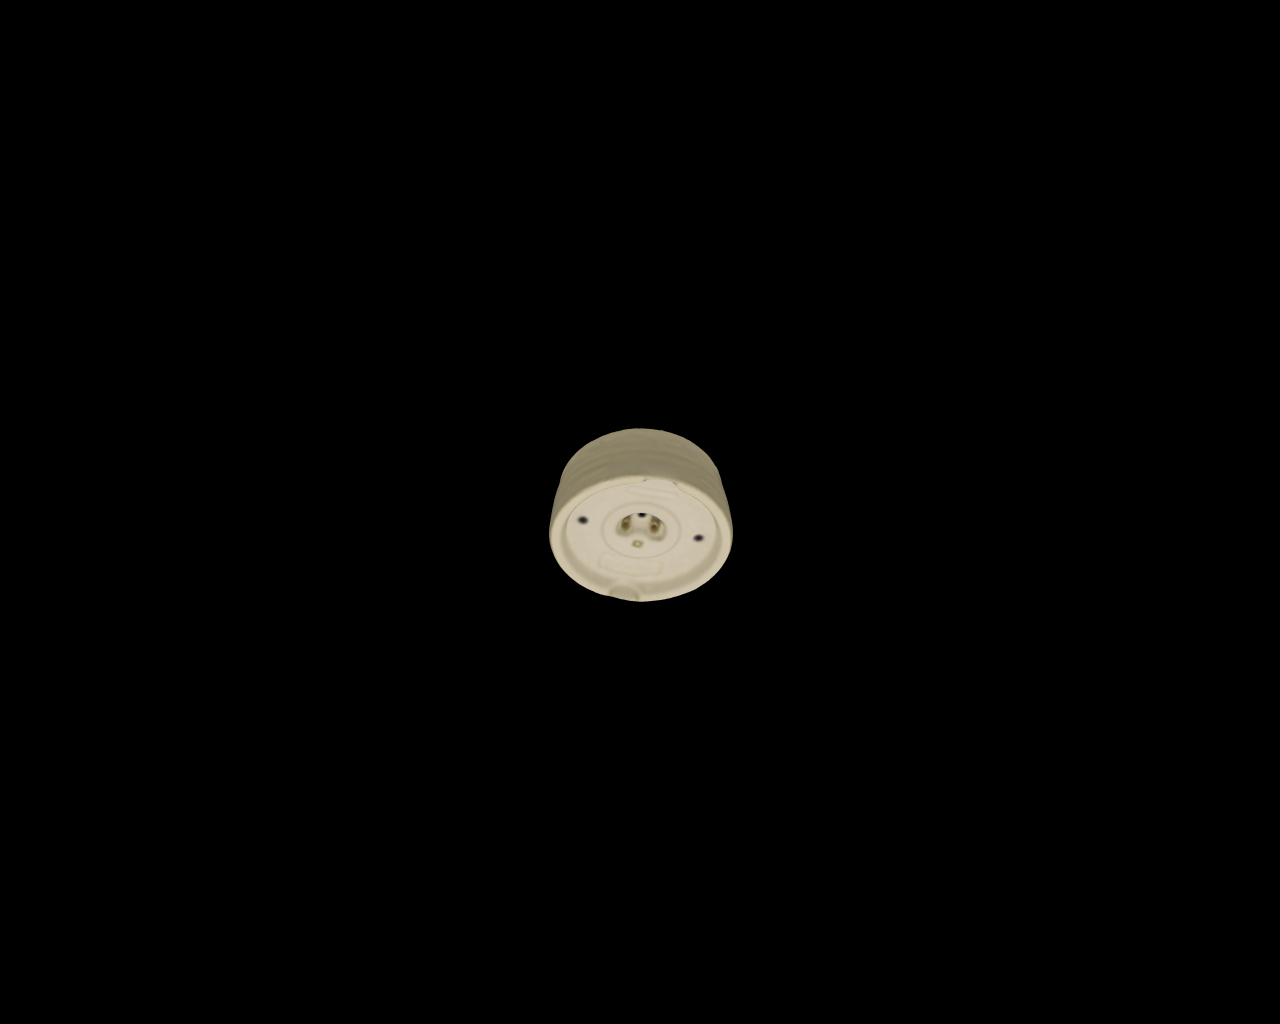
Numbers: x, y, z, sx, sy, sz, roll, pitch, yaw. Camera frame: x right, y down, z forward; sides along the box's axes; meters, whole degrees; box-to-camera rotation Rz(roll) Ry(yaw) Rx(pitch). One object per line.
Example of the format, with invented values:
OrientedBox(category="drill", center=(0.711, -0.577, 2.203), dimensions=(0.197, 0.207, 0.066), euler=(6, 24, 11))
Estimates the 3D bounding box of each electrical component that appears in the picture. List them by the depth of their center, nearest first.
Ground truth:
OrientedBox(category="electrical component", center=(0.001, -0.003, 0.650), dimensions=(0.108, 0.108, 0.060), euler=(0, 44, 0))
